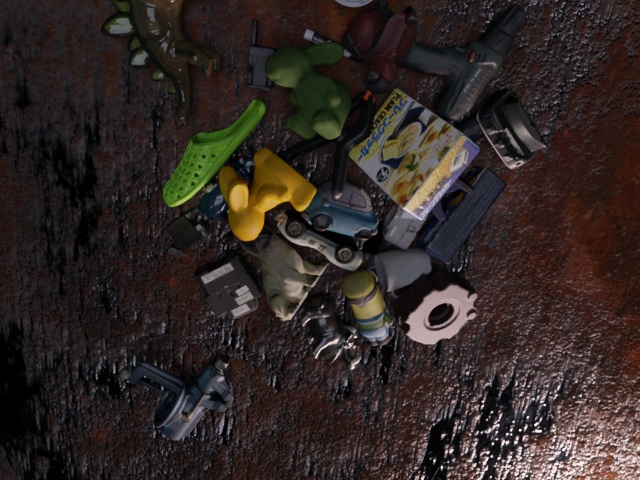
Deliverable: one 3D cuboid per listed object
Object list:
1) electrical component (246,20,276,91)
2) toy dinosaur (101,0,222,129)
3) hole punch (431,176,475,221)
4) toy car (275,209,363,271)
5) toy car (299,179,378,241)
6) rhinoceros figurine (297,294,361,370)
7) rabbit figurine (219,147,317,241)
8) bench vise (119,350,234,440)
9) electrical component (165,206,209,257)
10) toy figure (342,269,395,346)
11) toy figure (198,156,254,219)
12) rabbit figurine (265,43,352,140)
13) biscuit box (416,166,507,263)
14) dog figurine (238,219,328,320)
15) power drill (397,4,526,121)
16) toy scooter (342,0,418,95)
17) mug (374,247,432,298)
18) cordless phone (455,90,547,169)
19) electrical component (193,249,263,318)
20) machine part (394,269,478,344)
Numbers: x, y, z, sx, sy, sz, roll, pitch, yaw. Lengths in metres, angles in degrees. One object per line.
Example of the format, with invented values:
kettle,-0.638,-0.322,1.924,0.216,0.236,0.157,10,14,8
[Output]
electrical component,-0.105,-0.337,0.985,0.048,0.075,0.119,8,106,-3
toy dinosaur,-0.284,-0.431,0.933,0.199,0.105,0.470,-2,105,3
hole punch,0.219,-0.111,1.045,0.115,0.142,0.092,34,110,-24
toy car,-0.002,-0.003,1.102,0.202,0.073,0.056,27,111,-11
toy car,0.045,-0.068,1.062,0.162,0.109,0.102,15,111,-8
rhinoceros figurine,0.023,0.205,1.184,0.112,0.073,0.190,-28,106,-3
rabbit figurine,-0.114,-0.077,1.014,0.162,0.122,0.173,31,101,-42
bench vise,-0.319,0.327,1.189,0.240,0.129,0.223,34,107,-20
electrical component,-0.274,-0.013,1.109,0.102,0.045,0.078,-31,109,9
toy figure,0.106,0.144,1.150,0.082,0.089,0.180,-19,106,0
toy figure,-0.180,-0.111,1.070,0.154,0.064,0.058,-47,67,9
rabbit figurine,-0.016,-0.283,0.962,0.170,0.121,0.159,41,78,-37
biscuit box,0.282,-0.051,1.082,0.063,0.059,0.202,36,93,-14
dog figurine,-0.105,0.063,1.124,0.191,0.121,0.172,33,103,3
power drill,0.239,-0.353,0.990,0.207,0.086,0.231,18,111,-16
toy scooter,0.109,-0.351,0.924,0.075,0.184,0.135,8,137,-31
mug,0.180,0.066,1.130,0.107,0.081,0.109,-17,104,-6
cordless phone,0.330,-0.188,1.055,0.184,0.089,0.146,-33,108,21
electrical component,-0.189,0.100,1.145,0.115,0.058,0.134,-24,109,9
machine part,0.248,0.145,1.140,0.179,0.056,0.179,-11,128,-14
